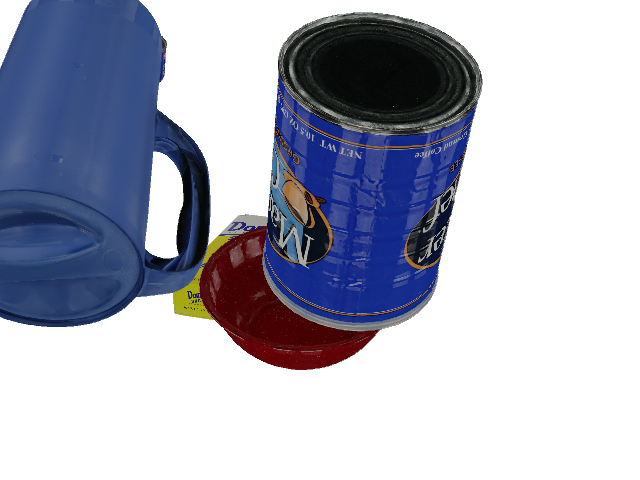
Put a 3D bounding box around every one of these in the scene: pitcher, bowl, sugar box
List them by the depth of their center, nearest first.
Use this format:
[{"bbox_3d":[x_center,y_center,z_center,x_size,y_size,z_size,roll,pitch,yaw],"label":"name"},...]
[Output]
[{"bbox_3d":[-0.165,-0.067,0.745,0.145,0.243,0.149,-16,-44,19],"label":"pitcher"},{"bbox_3d":[-0.015,0.053,0.857,0.162,0.055,0.162,1,37,-1],"label":"bowl"},{"bbox_3d":[-0.079,0.026,1.142,0.093,0.048,0.176,7,29,17],"label":"sugar box"}]

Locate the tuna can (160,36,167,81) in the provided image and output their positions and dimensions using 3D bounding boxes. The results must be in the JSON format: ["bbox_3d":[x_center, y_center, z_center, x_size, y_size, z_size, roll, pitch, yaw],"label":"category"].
[{"bbox_3d":[-0.186,-0.170,0.993,0.086,0.034,0.086,5,30,-3],"label":"tuna can"}]

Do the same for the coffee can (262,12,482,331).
[{"bbox_3d":[0.024,-0.035,0.575,0.102,0.140,0.103,4,43,-4],"label":"coffee can"}]
